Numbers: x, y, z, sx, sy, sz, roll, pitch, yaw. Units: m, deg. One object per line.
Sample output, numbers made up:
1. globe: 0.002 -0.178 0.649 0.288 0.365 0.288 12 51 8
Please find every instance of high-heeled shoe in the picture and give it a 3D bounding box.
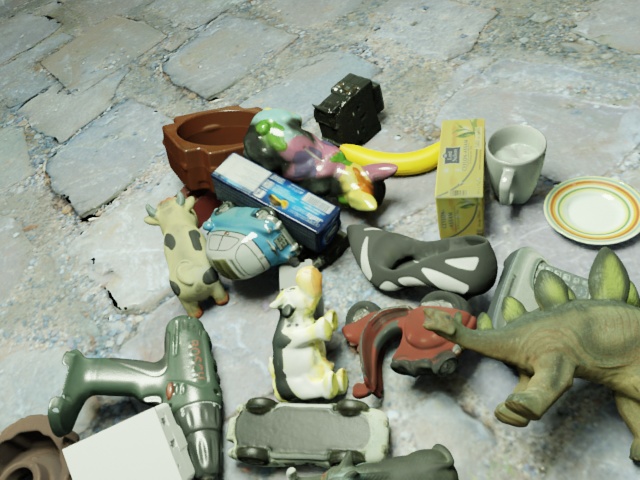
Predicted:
1. high-heeled shoe: 0.122 0.006 0.721 0.086 0.145 0.249 -34 52 -30

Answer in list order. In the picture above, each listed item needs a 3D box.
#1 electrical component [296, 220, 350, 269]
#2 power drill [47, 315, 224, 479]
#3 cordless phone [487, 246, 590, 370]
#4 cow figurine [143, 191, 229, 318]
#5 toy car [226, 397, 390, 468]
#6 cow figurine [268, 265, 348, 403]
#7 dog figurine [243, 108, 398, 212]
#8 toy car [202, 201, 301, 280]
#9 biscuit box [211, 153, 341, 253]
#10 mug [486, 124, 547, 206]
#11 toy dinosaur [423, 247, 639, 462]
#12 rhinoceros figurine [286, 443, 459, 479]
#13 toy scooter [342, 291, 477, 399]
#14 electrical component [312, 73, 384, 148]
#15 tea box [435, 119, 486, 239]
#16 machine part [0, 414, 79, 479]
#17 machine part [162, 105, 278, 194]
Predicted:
1. electrical component: 0.000 -0.003 0.843 0.102 0.045 0.078 -40 48 -17
2. power drill: -0.230 0.203 0.691 0.207 0.085 0.232 -6 47 -4
3. cordless phone: 0.293 0.101 0.636 0.184 0.088 0.146 20 58 18
4. cow figurine: -0.215 0.012 0.847 0.085 0.127 0.195 -22 50 -5
5. toy car: -0.017 0.231 0.640 0.202 0.056 0.073 -4 56 17
6. cow figurine: -0.026 0.120 0.685 0.098 0.068 0.167 -12 84 18
7. dog figurine: 0.007 -0.116 0.843 0.219 0.191 0.108 18 71 34
8. toy car: -0.112 0.012 0.793 0.162 0.109 0.103 7 49 45
9. biscuit box: -0.067 -0.057 0.816 0.203 0.062 0.059 29 62 18
10. mug: 0.285 -0.094 0.785 0.081 0.107 0.109 5 56 24
11. toy dinosaur: 0.334 0.119 0.545 0.472 0.105 0.198 15 68 0
12. rhinoceros figurine: 0.049 0.263 0.551 0.190 0.112 0.073 -11 49 -1
13. toy scooter: 0.100 0.134 0.660 0.184 0.075 0.135 -9 42 33
14. electrical component: 0.058 -0.230 0.974 0.134 0.114 0.058 -44 53 -17
15. tea box: 0.216 -0.093 0.814 0.068 0.098 0.170 0 49 17
16. machine part: -0.377 0.318 0.683 0.179 0.056 0.179 -9 49 11
17. machine part: -0.169 -0.168 0.977 0.201 0.087 0.202 -18 35 -25
